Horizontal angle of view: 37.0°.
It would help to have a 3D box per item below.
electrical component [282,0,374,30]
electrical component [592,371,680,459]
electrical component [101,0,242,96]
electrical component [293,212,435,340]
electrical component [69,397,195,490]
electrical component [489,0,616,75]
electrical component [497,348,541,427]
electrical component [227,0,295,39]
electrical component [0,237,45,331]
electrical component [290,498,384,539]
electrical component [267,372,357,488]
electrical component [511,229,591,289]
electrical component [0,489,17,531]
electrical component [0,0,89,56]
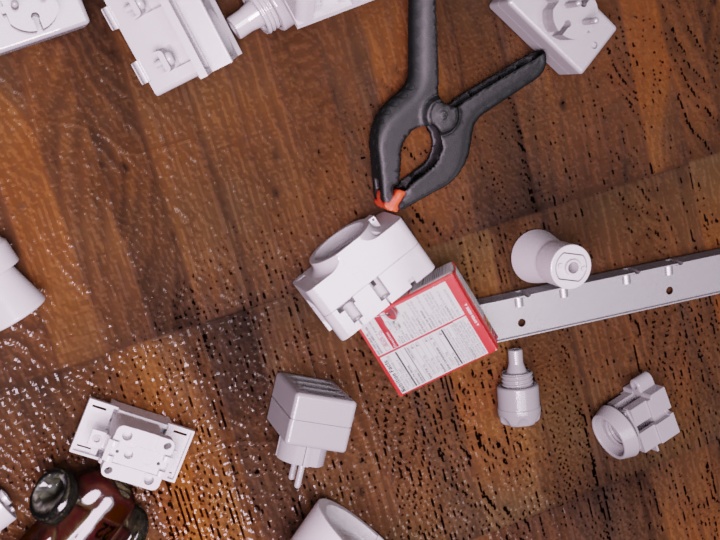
[{"bbox_3d":[-0.032,-0.266,0.705,0.105,0.060,0.186,-24,74,-12],"label":"electrical component"},{"bbox_3d":[0.229,0.127,0.902,0.055,0.048,0.066,-28,106,-19],"label":"electrical component"},{"bbox_3d":[-0.139,-0.185,0.728,0.063,0.078,0.121,-24,106,10],"label":"electrical component"},{"bbox_3d":[0.000,0.000,0.808,0.089,0.050,0.055,-38,107,-8],"label":"electrical component"},{"bbox_3d":[-0.162,0.126,0.771,0.081,0.064,0.042,21,93,-19],"label":"electrical component"},{"bbox_3d":[0.154,-0.192,0.812,0.083,0.076,0.047,39,86,-19],"label":"electrical component"},{"bbox_3d":[0.128,0.094,0.870,0.035,0.035,0.061,-7,98,-16],"label":"electrical component"},{"bbox_3d":[-0.065,-0.188,0.762,0.062,0.043,0.043,-36,107,-8],"label":"electrical component"},{"bbox_3d":[-0.249,0.009,0.735,0.045,0.045,0.055,-33,106,-10],"label":"electrical component"},{"bbox_3d":[-0.011,0.232,0.814,0.108,0.108,0.060,40,92,-19],"label":"electrical component"},{"bbox_3d":[-0.041,0.124,0.806,0.047,0.066,0.076,11,95,-18],"label":"electrical component"},{"bbox_3d":[0.152,-0.007,0.846,0.044,0.065,0.044,-3,99,-17],"label":"electrical component"},{"bbox_3d":[-0.277,0.180,0.757,0.065,0.044,0.044,-37,107,-13],"label":"electrical component"},{"bbox_3d":[-0.216,-0.173,0.700,0.066,0.077,0.047,-22,105,-13],"label":"electrical component"}]
